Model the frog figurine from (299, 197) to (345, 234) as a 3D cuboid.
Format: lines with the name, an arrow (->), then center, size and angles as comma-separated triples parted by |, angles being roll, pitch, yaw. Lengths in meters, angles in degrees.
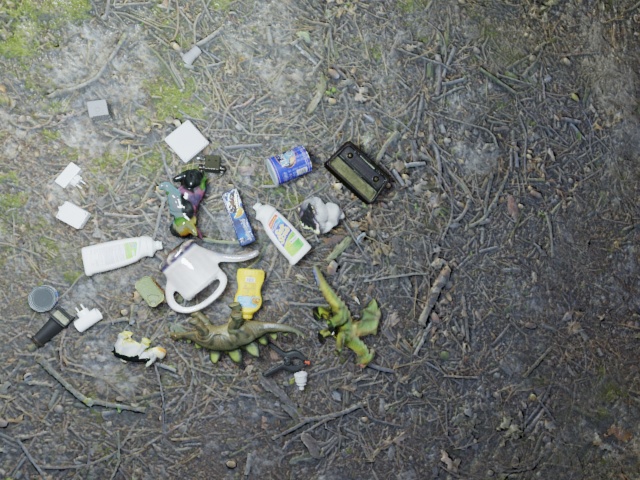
frog figurine -> 0.006, -0.094, 1.877 | 0.161, 0.121, 0.138 | -24, 84, -47

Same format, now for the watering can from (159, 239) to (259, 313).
watering can -> -0.398, 0.089, 1.768 | 0.349, 0.104, 0.224 | -42, 95, -9

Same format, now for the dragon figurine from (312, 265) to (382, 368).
dragon figurine -> 0.111, 0.276, 1.881 | 0.244, 0.122, 0.410 | -10, 91, -29
